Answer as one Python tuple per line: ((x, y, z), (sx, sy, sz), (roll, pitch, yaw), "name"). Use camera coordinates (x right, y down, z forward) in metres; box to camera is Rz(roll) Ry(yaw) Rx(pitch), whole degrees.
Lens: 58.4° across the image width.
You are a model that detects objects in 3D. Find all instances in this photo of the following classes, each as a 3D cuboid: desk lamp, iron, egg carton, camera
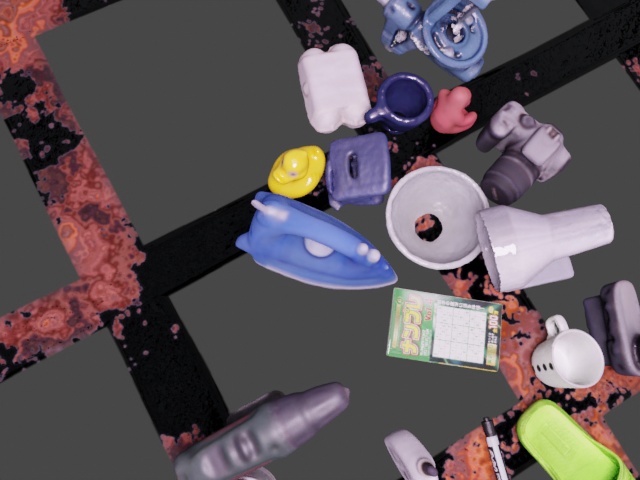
((0.312, 0.008, 0.842), (0.203, 0.213, 0.118), (-12, 78, -7), "desk lamp")
((0.008, 0.003, 0.853), (0.258, 0.141, 0.119), (20, 76, 0), "iron")
((0.022, -0.252, 0.950), (0.107, 0.069, 0.150), (-12, 78, -8), "egg carton")
((0.317, -0.135, 0.933), (0.143, 0.101, 0.137), (43, 77, 5), "camera")

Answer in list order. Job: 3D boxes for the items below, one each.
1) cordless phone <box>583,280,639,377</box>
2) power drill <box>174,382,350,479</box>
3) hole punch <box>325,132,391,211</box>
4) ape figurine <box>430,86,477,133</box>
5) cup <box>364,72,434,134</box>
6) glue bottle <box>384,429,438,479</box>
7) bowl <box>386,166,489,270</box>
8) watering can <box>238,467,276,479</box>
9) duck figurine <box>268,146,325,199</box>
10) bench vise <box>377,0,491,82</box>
((0.481, 0.127, 0.844), (0.094, 0.185, 0.147), (-7, 78, -6), "cordless phone")
((-0.073, 0.250, 0.755), (0.230, 0.208, 0.075), (-28, 80, -10), "power drill")
((0.059, -0.109, 0.910), (0.101, 0.091, 0.109), (-2, 77, -5), "hole punch")
((0.224, -0.222, 0.949), (0.076, 0.092, 0.078), (-27, 81, -10), "ape figurine")
((0.120, -0.207, 0.935), (0.118, 0.095, 0.091), (-27, 81, -10), "cup")
((0.132, 0.304, 0.779), (0.037, 0.173, 0.078), (-26, 80, -10), "glue bottle")
((0.180, -0.028, 0.910), (0.167, 0.074, 0.167), (1, 77, -5), "bowl")
((-0.106, 0.357, 0.735), (0.173, 0.194, 0.101), (-22, 80, -9), "watering can")
((-0.036, -0.117, 0.906), (0.105, 0.086, 0.077), (-39, 83, -12), "duck figurine")
((0.185, -0.349, 0.910), (0.207, 0.219, 0.121), (12, 76, -2), "bench vise")
